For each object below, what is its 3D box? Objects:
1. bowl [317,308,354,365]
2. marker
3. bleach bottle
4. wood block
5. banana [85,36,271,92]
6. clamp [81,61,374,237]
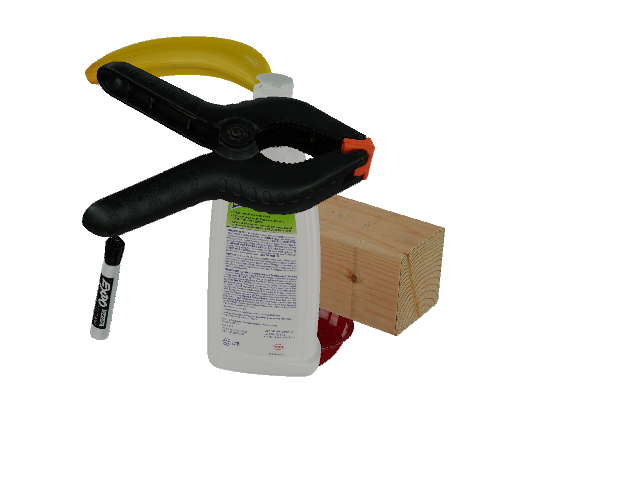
[{"bbox_3d":[-0.040,0.121,1.342,0.162,0.055,0.162,5,23,-2],"label":"bowl"},{"bbox_3d":[-0.209,0.046,1.048,0.020,0.121,0.020,12,32,-8],"label":"marker"},{"bbox_3d":[-0.039,-0.012,0.880,0.102,0.251,0.068,5,24,-3],"label":"bleach bottle"},{"bbox_3d":[0.014,0.012,1.104,0.206,0.091,0.090,19,31,29],"label":"wood block"},{"bbox_3d":[-0.126,-0.167,1.015,0.198,0.037,0.069,9,45,18],"label":"banana"},{"bbox_3d":[-0.057,-0.060,0.629,0.171,0.120,0.039,-4,-26,-14],"label":"clamp"}]
